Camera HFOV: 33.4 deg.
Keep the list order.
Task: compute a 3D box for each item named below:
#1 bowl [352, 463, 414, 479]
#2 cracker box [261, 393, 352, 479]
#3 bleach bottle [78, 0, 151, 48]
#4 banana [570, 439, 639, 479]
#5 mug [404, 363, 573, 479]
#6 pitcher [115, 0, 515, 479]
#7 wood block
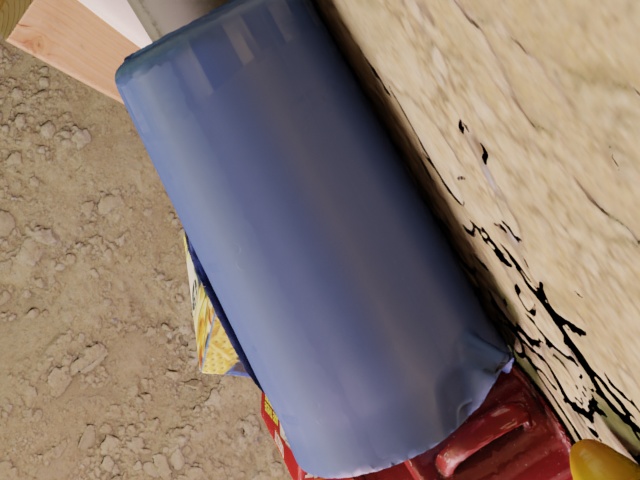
[{"bbox_3d":[0.070,0.146,0.802,0.162,0.055,0.162,46,-159,-23],"label":"bowl"},{"bbox_3d":[-0.003,0.098,0.990,0.164,0.072,0.214,-133,43,-68],"label":"cracker box"},{"bbox_3d":[-0.143,-0.186,0.762,0.103,0.068,0.250,51,-170,16],"label":"bleach bottle"},{"bbox_3d":[0.160,0.159,0.421,0.198,0.037,0.069,56,174,25],"label":"banana"},{"bbox_3d":[0.093,0.121,0.605,0.093,0.081,0.117,57,176,20],"label":"mug"},{"bbox_3d":[-0.013,-0.005,0.573,0.243,0.149,0.145,62,-174,-12],"label":"pitcher"},{"bbox_3d":[-0.178,-0.184,0.947,0.205,0.091,0.090,26,-161,-43],"label":"wood block"}]
